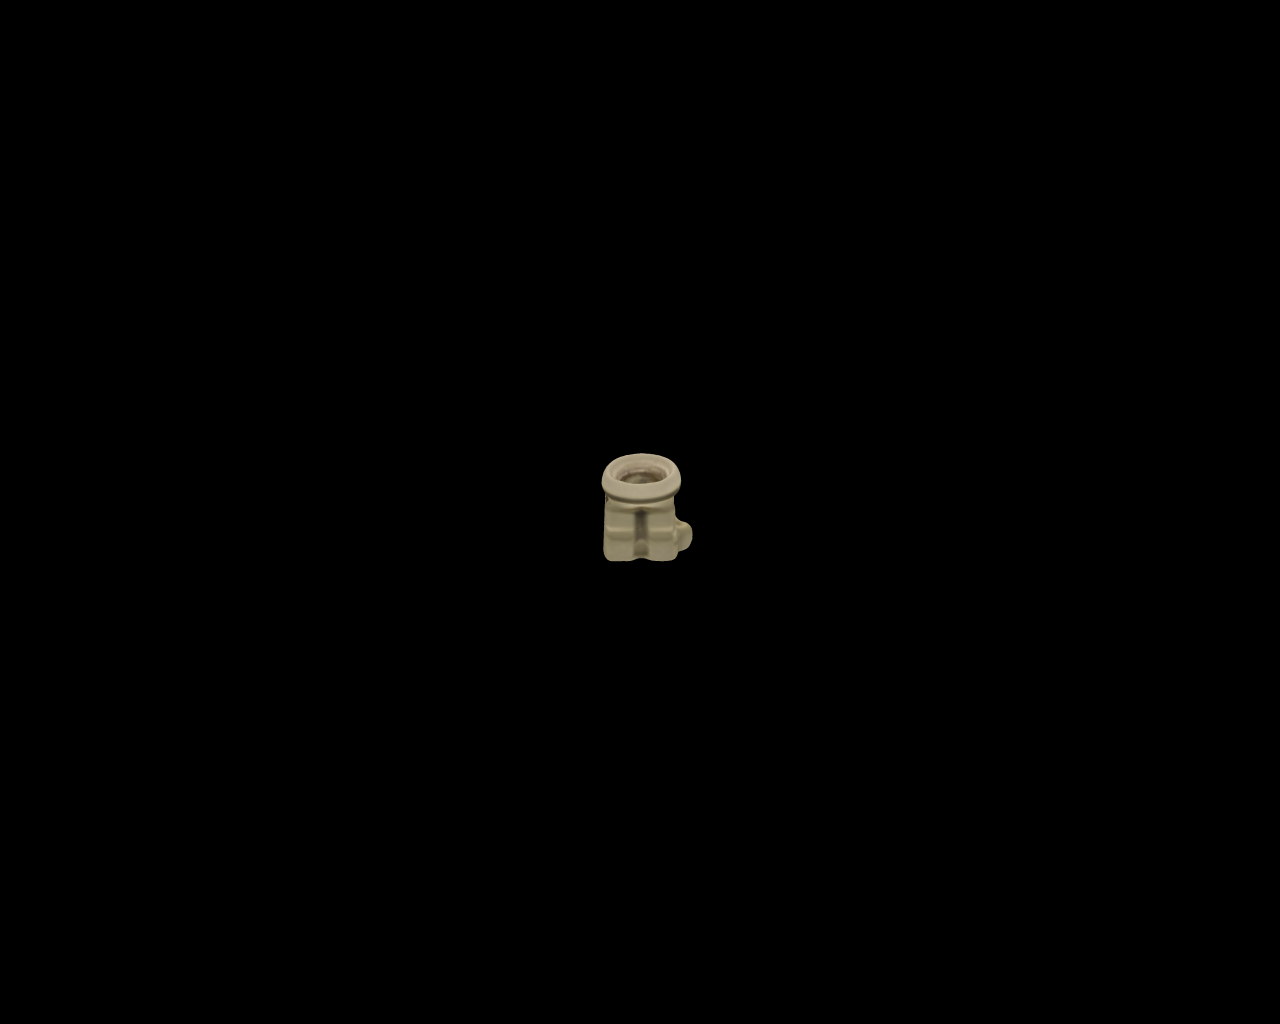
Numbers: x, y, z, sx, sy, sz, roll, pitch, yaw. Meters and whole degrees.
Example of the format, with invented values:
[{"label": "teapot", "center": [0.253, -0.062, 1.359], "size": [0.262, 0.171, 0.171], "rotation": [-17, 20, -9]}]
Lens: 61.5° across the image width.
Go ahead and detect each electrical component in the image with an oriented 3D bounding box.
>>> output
[{"label": "electrical component", "center": [0.001, -0.003, 0.650], "size": [0.066, 0.055, 0.048], "rotation": [-1, 28, -2]}]
